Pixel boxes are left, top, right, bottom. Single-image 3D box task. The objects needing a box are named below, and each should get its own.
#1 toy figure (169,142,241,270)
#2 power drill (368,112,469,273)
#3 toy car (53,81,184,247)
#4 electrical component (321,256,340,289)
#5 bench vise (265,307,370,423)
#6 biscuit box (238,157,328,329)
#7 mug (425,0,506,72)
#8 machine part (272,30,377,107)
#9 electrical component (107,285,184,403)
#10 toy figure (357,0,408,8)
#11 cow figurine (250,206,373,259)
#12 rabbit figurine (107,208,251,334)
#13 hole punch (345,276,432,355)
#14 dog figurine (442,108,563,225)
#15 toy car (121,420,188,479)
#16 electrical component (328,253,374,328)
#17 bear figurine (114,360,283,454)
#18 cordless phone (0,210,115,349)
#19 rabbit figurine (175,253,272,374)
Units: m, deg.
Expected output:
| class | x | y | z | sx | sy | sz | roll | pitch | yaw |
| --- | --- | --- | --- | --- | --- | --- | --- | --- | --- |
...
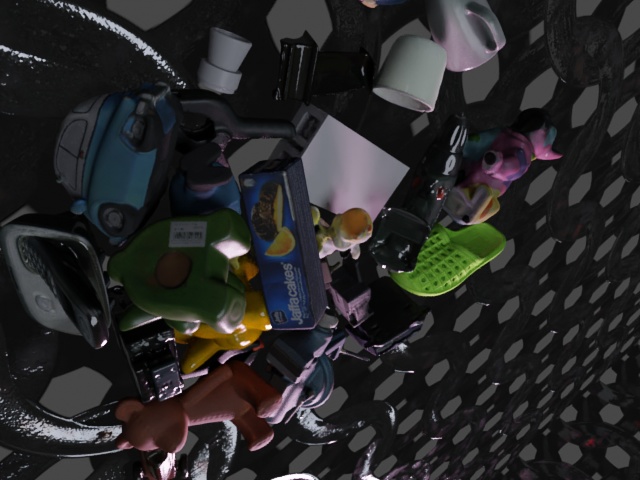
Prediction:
| class | x | y | z | sx | sy | sz | roll | pitch | yaw |
| --- | --- | --- | --- | --- | --- | --- | --- | --- | --- |
| toy figure | -0.135 | -0.030 | 0.617 | 0.089 | 0.082 | 0.180 | 4 | 147 | -3 |
| power drill | 0.149 | -0.061 | 0.807 | 0.207 | 0.086 | 0.231 | -59 | 168 | -51 |
| toy car | -0.201 | -0.081 | 0.518 | 0.103 | 0.109 | 0.161 | 19 | 121 | -6 |
| electrical component | -0.010 | 0.040 | 0.829 | 0.078 | 0.045 | 0.102 | -16 | 136 | 9 |
| bench vise | -0.014 | 0.190 | 0.897 | 0.240 | 0.129 | 0.223 | -9 | 121 | -61 |
| biscuit box | -0.040 | 0.008 | 0.641 | 0.063 | 0.059 | 0.202 | -54 | 137 | -62 |
| mug | 0.184 | -0.280 | 0.688 | 0.081 | 0.110 | 0.107 | -41 | 126 | 2 |
| machine part | 0.009 | -0.205 | 0.647 | 0.139 | 0.039 | 0.084 | -10 | 123 | -33 |
| electrical component | -0.212 | 0.130 | 0.660 | 0.058 | 0.134 | 0.114 | -21 | 136 | -25 |
| toy figure | 0.039 | -0.298 | 0.584 | 0.154 | 0.058 | 0.064 | -2 | 85 | -37 |
| cow figurine | -0.001 | 0.000 | 0.724 | 0.098 | 0.168 | 0.068 | 34 | 54 | -61 |
| rabbit figurine | -0.140 | 0.056 | 0.575 | 0.159 | 0.121 | 0.170 | -10 | 160 | 3 |
| hole punch | 0.113 | 0.146 | 0.968 | 0.142 | 0.116 | 0.092 | -26 | 144 | -22 |
| dog figurine | 0.315 | -0.128 | 0.917 | 0.219 | 0.109 | 0.191 | -14 | 130 | -35 |
| toy car | -0.252 | 0.322 | 0.830 | 0.089 | 0.053 | 0.201 | -5 | 127 | -17 |
| electrical component | 0.047 | 0.079 | 0.882 | 0.048 | 0.075 | 0.119 | -33 | 142 | -16 |
| bear figurine | -0.168 | 0.241 | 0.730 | 0.196 | 0.132 | 0.120 | -17 | 134 | -41 |
| cordless phone | -0.243 | 0.063 | 0.541 | 0.089 | 0.184 | 0.146 | -22 | 134 | -32 |
| rabbit figurine | -0.130 | 0.113 | 0.737 | 0.162 | 0.122 | 0.173 | -36 | 157 | -7 |
